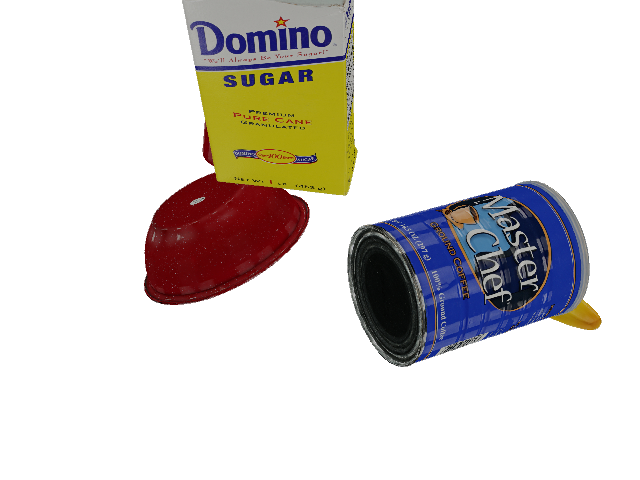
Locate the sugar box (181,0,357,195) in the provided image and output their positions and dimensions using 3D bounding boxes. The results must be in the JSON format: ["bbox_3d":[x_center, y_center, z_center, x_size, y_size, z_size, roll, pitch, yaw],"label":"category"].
[{"bbox_3d":[-0.026,-0.097,0.650,0.093,0.048,0.176,6,-30,7],"label":"sugar box"}]

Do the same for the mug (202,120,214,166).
[{"bbox_3d":[-0.087,-0.133,1.221,0.093,0.081,0.117,14,27,11],"label":"mug"}]

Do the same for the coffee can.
[{"bbox_3d":[0.105,0.022,0.765,0.140,0.103,0.103,-15,6,-23],"label":"coffee can"}]

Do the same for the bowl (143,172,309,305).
[{"bbox_3d":[-0.093,-0.014,0.926,0.162,0.055,0.162,-22,26,11],"label":"bowl"}]

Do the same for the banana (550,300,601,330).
[{"bbox_3d":[0.190,0.056,1.105,0.198,0.037,0.069,8,40,12],"label":"banana"}]
